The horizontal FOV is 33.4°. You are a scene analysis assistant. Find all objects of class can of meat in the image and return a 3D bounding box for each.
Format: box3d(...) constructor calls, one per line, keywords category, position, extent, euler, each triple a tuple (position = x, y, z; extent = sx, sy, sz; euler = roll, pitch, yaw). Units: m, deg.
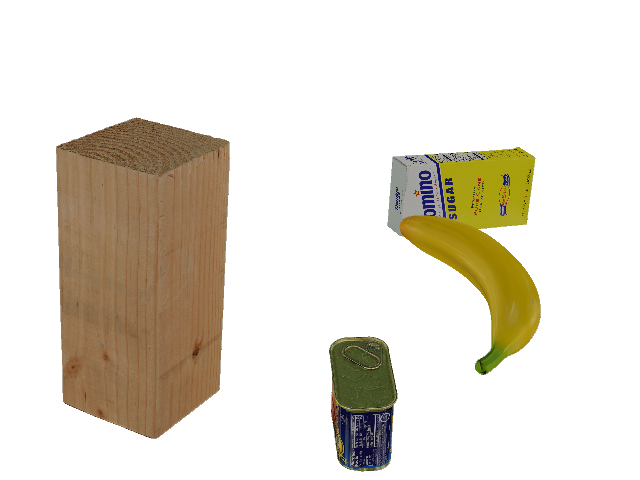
box3d(category="can of meat", position=(0.039, 0.156, 1.015), extent=(0.057, 0.084, 0.102), euler=(-3, 34, -3))

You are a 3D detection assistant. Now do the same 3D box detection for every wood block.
box3d(category="wood block", position=(-0.129, 0.026, 0.783), extent=(0.090, 0.206, 0.090), euler=(16, 26, 25))

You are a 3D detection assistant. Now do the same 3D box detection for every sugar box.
box3d(category="sugar box", position=(0.172, -0.060, 1.303), extent=(0.176, 0.093, 0.048), euler=(-7, 24, -22))

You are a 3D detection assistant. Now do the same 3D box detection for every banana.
box3d(category="banana", position=(0.120, 0.027, 0.813), extent=(0.069, 0.037, 0.198), euler=(-7, 32, -11))
